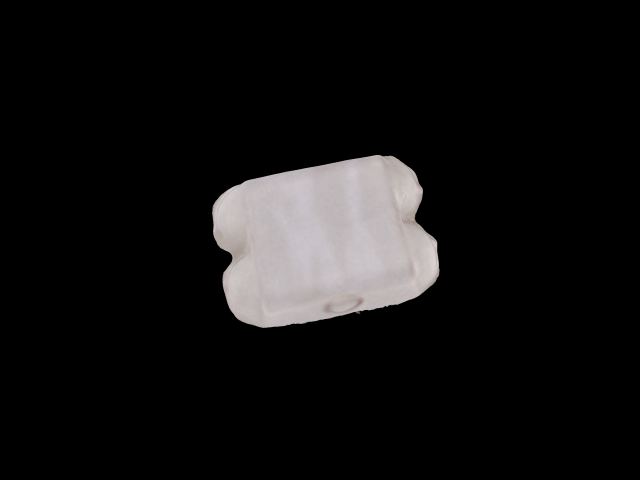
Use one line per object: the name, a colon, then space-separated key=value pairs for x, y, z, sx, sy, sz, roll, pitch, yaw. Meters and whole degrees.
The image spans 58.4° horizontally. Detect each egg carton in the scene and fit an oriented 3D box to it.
egg carton: x=0.004 y=0.001 z=0.400 sx=0.150 sy=0.069 sz=0.107 roll=-13 pitch=74 yaw=-3
